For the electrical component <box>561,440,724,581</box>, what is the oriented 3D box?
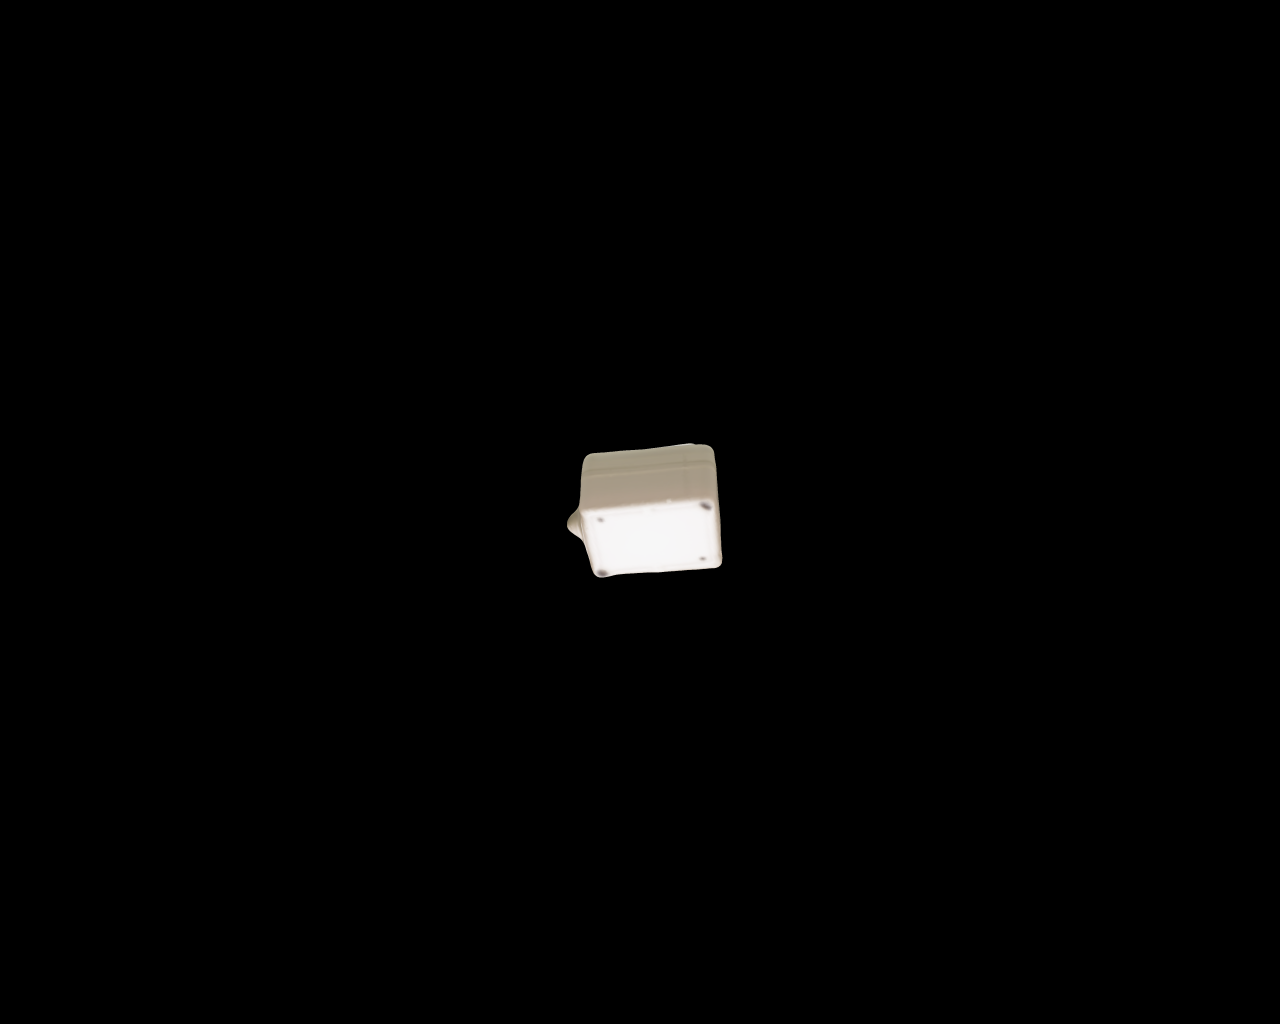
[{"bbox_3d":[0.001,-0.003,0.650,0.096,0.061,0.061,-4,44,4],"label":"electrical component"}]
